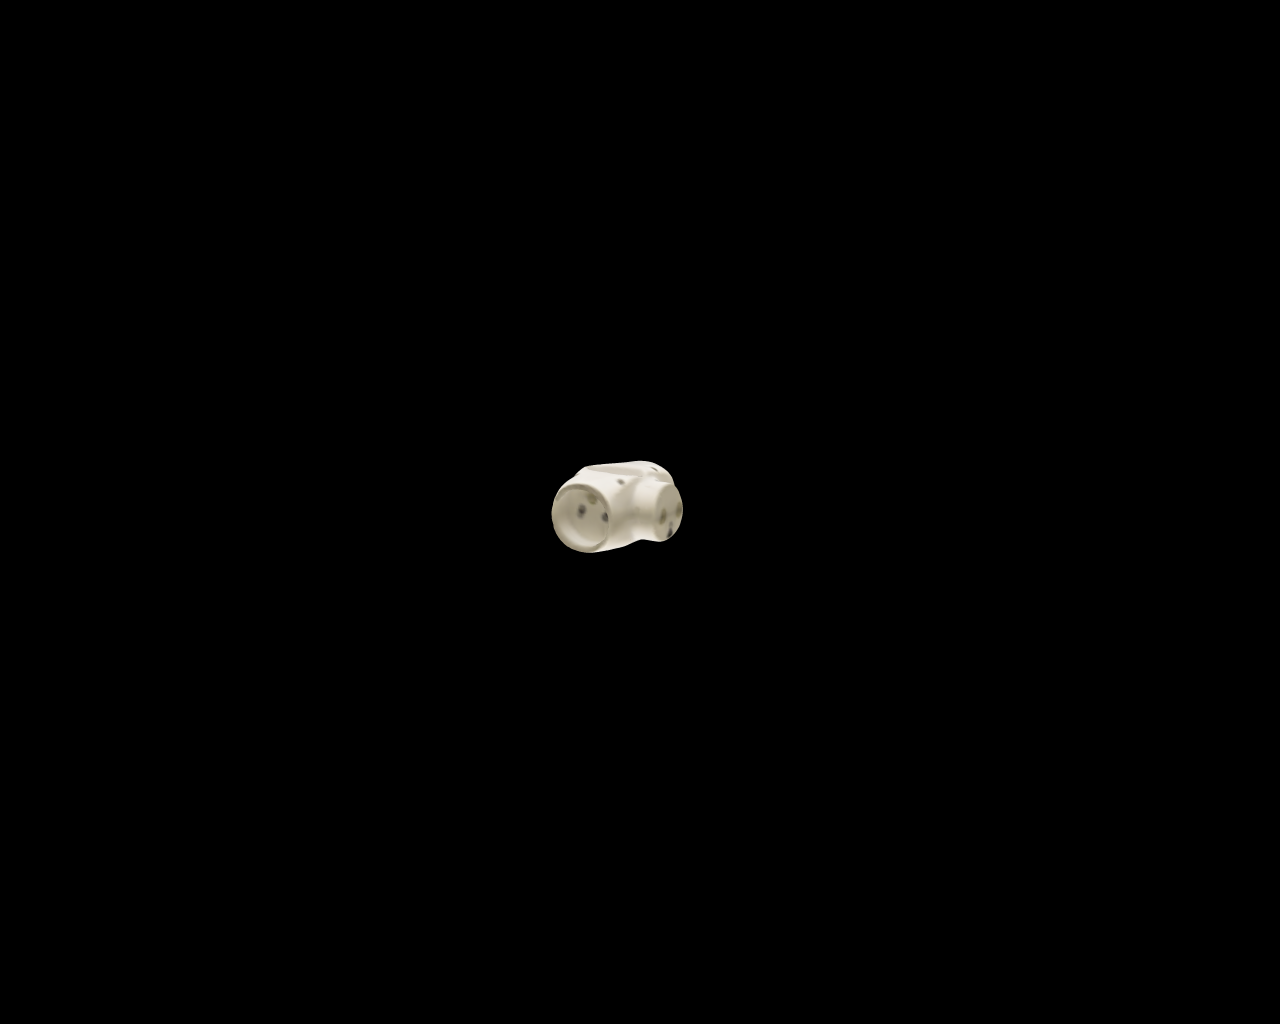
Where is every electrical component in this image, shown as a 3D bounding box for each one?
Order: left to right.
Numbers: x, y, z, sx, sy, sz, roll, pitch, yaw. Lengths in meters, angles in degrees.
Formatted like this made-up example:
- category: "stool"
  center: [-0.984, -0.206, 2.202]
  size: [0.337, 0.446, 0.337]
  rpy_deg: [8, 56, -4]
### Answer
- category: "electrical component"
  center: [0.001, -0.003, 0.650]
  size: [0.079, 0.043, 0.077]
  rpy_deg: [8, 16, 31]
